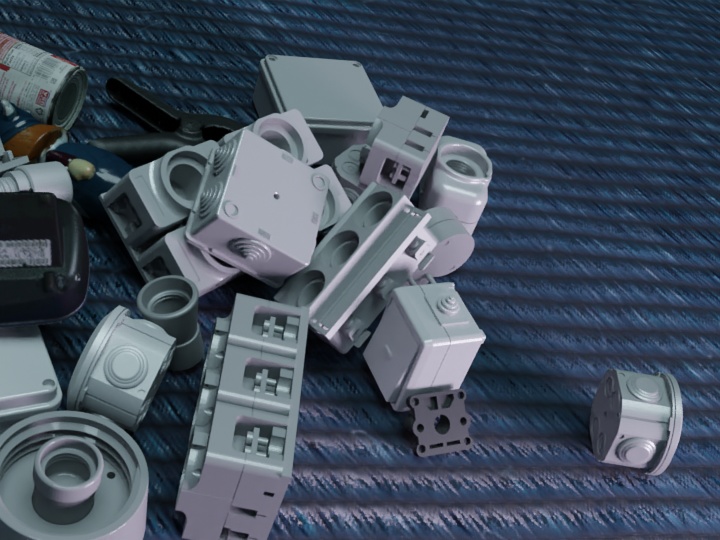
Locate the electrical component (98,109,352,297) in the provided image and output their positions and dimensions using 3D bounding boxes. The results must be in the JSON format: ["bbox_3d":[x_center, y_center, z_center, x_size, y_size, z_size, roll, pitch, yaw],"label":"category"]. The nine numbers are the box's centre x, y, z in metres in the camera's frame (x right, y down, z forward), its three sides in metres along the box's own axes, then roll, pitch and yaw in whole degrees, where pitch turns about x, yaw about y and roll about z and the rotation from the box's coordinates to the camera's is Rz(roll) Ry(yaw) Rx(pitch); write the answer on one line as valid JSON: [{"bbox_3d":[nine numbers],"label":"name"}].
[{"bbox_3d":[-0.101,-0.054,0.877,0.186,0.060,0.105,-29,90,-42],"label":"electrical component"}]

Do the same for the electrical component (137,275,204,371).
[{"bbox_3d":[-0.135,0.042,0.786,0.044,0.065,0.044,-2,43,2],"label":"electrical component"}]

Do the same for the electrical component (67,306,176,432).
[{"bbox_3d":[-0.163,0.069,0.735,0.051,0.080,0.080,25,40,-3],"label":"electrical component"}]

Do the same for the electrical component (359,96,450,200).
[{"bbox_3d":[0.036,-0.110,0.957,0.056,0.050,0.089,25,40,3],"label":"electrical component"}]

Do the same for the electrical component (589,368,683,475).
[{"bbox_3d":[0.216,0.117,0.842,0.051,0.080,0.080,10,41,-5],"label":"electrical component"}]

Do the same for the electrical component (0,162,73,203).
[{"bbox_3d":[-0.259,-0.060,0.827,0.078,0.040,0.040,-14,51,-41],"label":"electrical component"}]

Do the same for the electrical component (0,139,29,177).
[{"bbox_3d":[-0.305,-0.091,0.854,0.081,0.063,0.042,-1,19,43],"label":"electrical component"}]

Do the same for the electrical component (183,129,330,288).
[{"bbox_3d":[-0.076,-0.048,0.819,0.100,0.048,0.099,29,55,-26],"label":"electrical component"}]

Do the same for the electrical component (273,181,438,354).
[{"bbox_3d":[0.000,0.000,0.845,0.121,0.063,0.079,-50,38,-9],"label":"electrical component"}]

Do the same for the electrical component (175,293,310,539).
[{"bbox_3d":[-0.080,0.100,0.727,0.062,0.089,0.150,14,41,-9],"label":"electrical component"}]

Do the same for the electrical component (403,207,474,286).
[{"bbox_3d":[0.041,-0.007,0.925,0.138,0.052,0.073,-10,49,-30],"label":"electrical component"}]

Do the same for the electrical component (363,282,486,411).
[{"bbox_3d":[0.048,0.055,0.825,0.061,0.096,0.061,-5,46,-26],"label":"electrical component"}]

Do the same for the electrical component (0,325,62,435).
[{"bbox_3d":[-0.259,0.078,0.700,0.113,0.057,0.078,-8,48,-30],"label":"electrical component"}]

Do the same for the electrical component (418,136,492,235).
[{"bbox_3d":[0.090,-0.082,1.023,0.054,0.059,0.095,15,40,-7],"label":"electrical component"}]

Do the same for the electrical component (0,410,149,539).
[{"bbox_3d":[-0.183,0.136,0.665,0.108,0.060,0.108,12,41,-11],"label":"electrical component"}]

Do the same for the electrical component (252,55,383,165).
[{"bbox_3d":[-0.039,-0.155,1.053,0.109,0.056,0.108,0,45,-23],"label":"electrical component"}]

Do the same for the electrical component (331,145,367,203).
[{"bbox_3d":[0.006,-0.072,0.984,0.080,0.051,0.080,12,41,-11],"label":"electrical component"}]
